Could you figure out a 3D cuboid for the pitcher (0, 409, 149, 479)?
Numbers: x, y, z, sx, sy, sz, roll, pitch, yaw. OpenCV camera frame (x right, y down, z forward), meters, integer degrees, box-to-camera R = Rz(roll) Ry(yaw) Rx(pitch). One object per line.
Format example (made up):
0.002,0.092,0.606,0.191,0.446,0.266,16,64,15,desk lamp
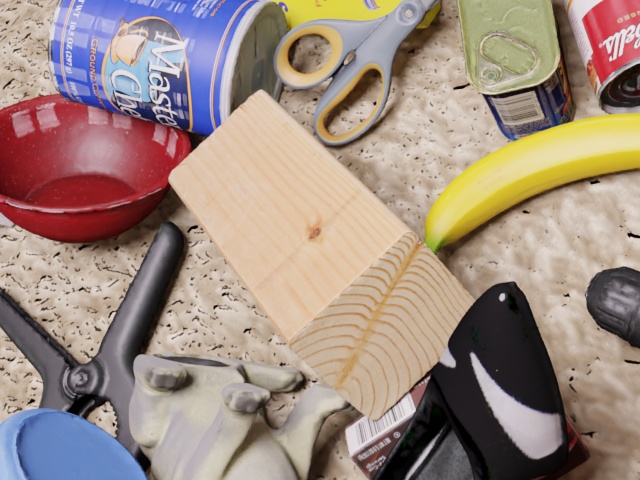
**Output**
-0.205,0.212,0.642,0.243,0.144,0.149,-50,62,18,pitcher

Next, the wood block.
-0.005,0.001,0.652,0.091,0.090,0.206,-43,38,2,wood block

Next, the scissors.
0.041,-0.158,0.722,0.096,0.016,0.202,34,111,6,scissors

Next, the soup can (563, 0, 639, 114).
0.195,-0.139,0.675,0.068,0.068,0.102,-18,64,15,soup can

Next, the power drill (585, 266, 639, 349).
0.193,0.100,0.550,0.185,0.057,0.187,24,52,28,power drill

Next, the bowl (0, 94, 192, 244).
-0.173,-0.046,0.771,0.162,0.055,0.162,2,37,-2,bowl

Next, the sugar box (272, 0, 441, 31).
-0.008,-0.197,0.763,0.176,0.093,0.048,1,33,22,sugar box

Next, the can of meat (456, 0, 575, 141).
0.127,-0.123,0.687,0.057,0.083,0.102,-11,67,18,can of meat

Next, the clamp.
-0.151,0.092,0.747,0.165,0.036,0.210,-23,66,11,clamp

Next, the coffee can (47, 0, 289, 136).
-0.106,-0.132,0.760,0.140,0.102,0.103,15,77,15,coffee can

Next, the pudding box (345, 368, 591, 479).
0.084,0.116,0.614,0.113,0.090,0.039,-34,20,9,pudding box

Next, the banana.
0.146,-0.040,0.672,0.198,0.037,0.069,-25,53,10,banana
